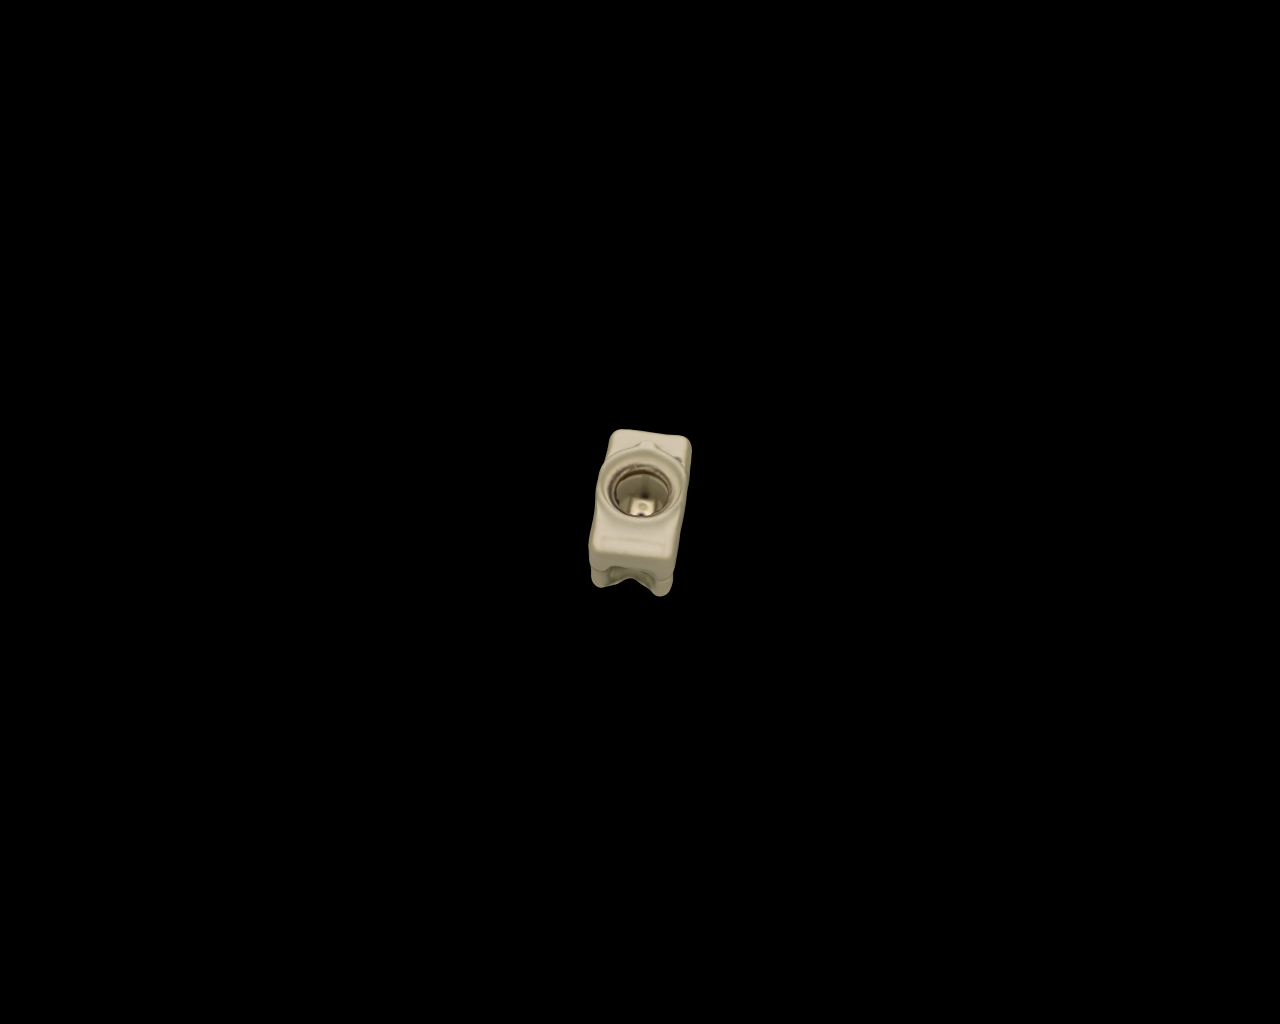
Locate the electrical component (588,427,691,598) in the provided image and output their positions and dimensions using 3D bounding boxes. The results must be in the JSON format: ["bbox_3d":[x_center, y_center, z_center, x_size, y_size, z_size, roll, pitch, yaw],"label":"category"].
[{"bbox_3d":[0.001,-0.003,0.650,0.050,0.090,0.055,7,-32,5],"label":"electrical component"}]
